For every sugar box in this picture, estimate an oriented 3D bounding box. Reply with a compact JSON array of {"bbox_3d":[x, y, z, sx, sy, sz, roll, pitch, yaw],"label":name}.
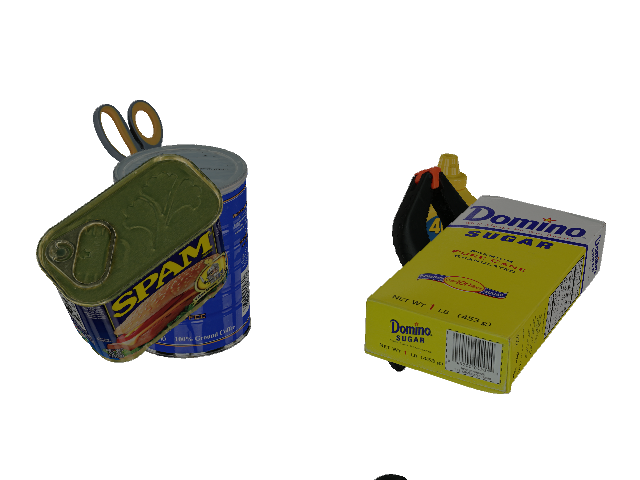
[{"bbox_3d":[0.109,0.027,0.678,0.093,0.048,0.176,15,33,26],"label":"sugar box"}]

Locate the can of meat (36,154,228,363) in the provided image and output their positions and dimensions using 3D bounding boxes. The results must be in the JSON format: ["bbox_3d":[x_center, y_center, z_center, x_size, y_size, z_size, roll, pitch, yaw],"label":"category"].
[{"bbox_3d":[-0.101,0.013,0.609,0.102,0.057,0.084,-38,-24,-19],"label":"can of meat"}]

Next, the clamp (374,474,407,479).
[{"bbox_3d":[-0.027,0.206,0.636,0.210,0.036,0.164,-5,28,2],"label":"clamp"}]

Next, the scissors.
[{"bbox_3d":[-0.182,-0.075,1.210,0.016,0.201,0.096,-20,22,42],"label":"scissors"}]

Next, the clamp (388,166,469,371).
[{"bbox_3d":[0.093,0.027,0.898,0.120,0.171,0.039,-16,-1,-33],"label":"clamp"}]

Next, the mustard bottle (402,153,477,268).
[{"bbox_3d":[0.132,0.001,1.153,0.096,0.192,0.058,-5,19,-21],"label":"mustard bottle"}]

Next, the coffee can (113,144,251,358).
[{"bbox_3d":[-0.107,0.007,0.846,0.103,0.140,0.103,0,26,0],"label":"coffee can"}]
